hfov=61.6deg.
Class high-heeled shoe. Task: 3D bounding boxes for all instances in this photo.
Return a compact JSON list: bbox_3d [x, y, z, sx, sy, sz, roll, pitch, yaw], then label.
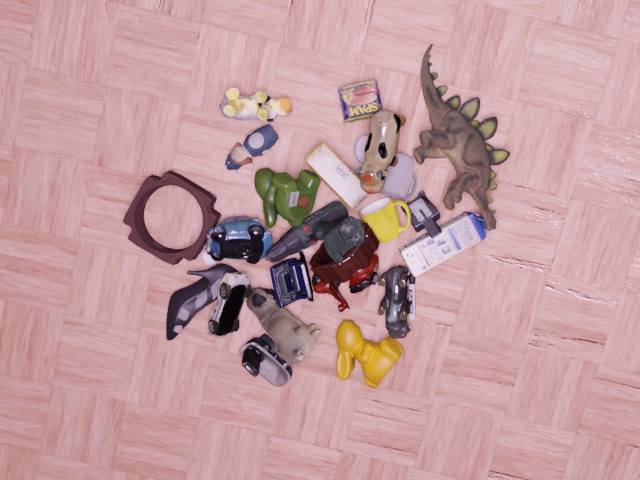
[{"bbox_3d":[-0.303,0.163,1.387,0.145,0.086,0.248,10,119,-32],"label":"high-heeled shoe"}]

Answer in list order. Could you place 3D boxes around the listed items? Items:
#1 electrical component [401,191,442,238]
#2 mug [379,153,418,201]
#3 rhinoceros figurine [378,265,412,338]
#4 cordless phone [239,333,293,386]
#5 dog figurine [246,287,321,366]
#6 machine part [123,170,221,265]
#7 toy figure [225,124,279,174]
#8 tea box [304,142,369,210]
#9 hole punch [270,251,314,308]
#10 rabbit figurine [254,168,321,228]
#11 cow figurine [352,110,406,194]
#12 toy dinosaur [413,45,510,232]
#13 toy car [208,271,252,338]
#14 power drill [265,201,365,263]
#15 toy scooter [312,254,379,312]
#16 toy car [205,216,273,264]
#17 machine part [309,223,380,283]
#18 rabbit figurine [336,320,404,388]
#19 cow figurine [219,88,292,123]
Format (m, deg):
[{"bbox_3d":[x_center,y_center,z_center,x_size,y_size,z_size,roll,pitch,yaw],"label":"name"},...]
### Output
[{"bbox_3d":[0.260,-0.054,1.325,0.075,0.047,0.119,-36,67,4],"label":"electrical component"},{"bbox_3d":[0.199,-0.155,1.324,0.109,0.081,0.107,17,92,-24],"label":"mug"},{"bbox_3d":[0.190,0.159,1.349,0.073,0.112,0.190,0,104,17],"label":"rhinoceros figurine"},{"bbox_3d":[-0.135,0.317,1.334,0.089,0.184,0.146,-45,95,1],"label":"cordless phone"},{"bbox_3d":[-0.108,0.208,1.330,0.190,0.172,0.121,41,85,-12],"label":"dog figurine"},{"bbox_3d":[-0.366,-0.055,1.335,0.201,0.087,0.201,31,96,-5],"label":"machine part"},{"bbox_3d":[-0.175,-0.225,1.327,0.154,0.057,0.064,-35,57,6],"label":"toy figure"},{"bbox_3d":[0.042,-0.156,1.313,0.068,0.098,0.169,-43,94,5],"label":"tea box"},{"bbox_3d":[-0.066,0.102,1.338,0.092,0.116,0.142,-16,94,5],"label":"hole punch"},{"bbox_3d":[-0.092,-0.113,1.311,0.121,0.170,0.158,-23,129,-35],"label":"rabbit figurine"},{"bbox_3d":[0.137,-0.201,1.233,0.086,0.127,0.194,14,97,20],"label":"cow figurine"},{"bbox_3d":[0.325,-0.240,1.286,0.198,0.105,0.471,-27,90,-14],"label":"toy dinosaur"},{"bbox_3d":[-0.229,0.165,1.350,0.073,0.056,0.201,-1,125,-37],"label":"toy car"},{"bbox_3d":[-0.003,-0.004,1.270,0.232,0.207,0.086,-37,108,-19],"label":"power drill"},{"bbox_3d":[0.073,0.106,1.331,0.184,0.135,0.075,-27,135,7],"label":"toy scooter"},{"bbox_3d":[-0.202,-0.008,1.329,0.162,0.103,0.109,0,130,-13],"label":"toy car"},{"bbox_3d":[0.060,0.031,1.299,0.179,0.179,0.056,-35,112,5],"label":"machine part"},{"bbox_3d":[0.108,0.284,1.379,0.173,0.122,0.162,41,106,9],"label":"rabbit figurine"},{"bbox_3d":[-0.156,-0.318,1.303,0.167,0.098,0.068,2,92,-19],"label":"cow figurine"}]
